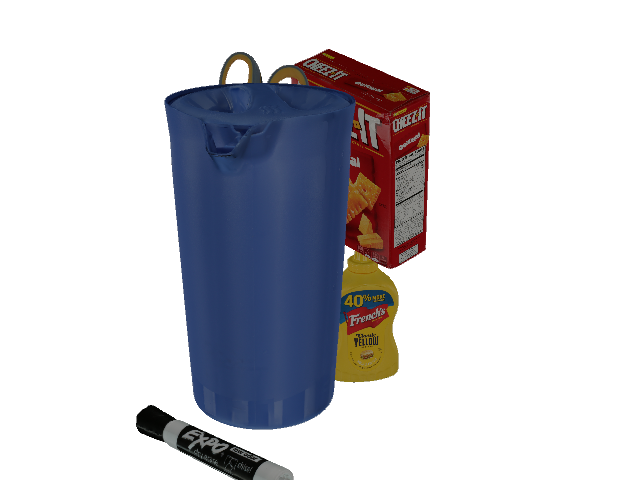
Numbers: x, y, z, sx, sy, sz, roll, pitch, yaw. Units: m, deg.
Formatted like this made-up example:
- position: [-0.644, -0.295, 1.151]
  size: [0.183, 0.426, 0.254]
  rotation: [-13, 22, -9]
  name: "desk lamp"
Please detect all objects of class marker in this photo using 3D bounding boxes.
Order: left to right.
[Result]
- position: [-0.067, 0.124, 0.637]
  size: [0.121, 0.020, 0.020]
  rotation: [16, 10, 38]
  name: "marker"

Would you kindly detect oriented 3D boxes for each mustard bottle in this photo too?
- position: [0.057, 0.095, 1.440]
  size: [0.096, 0.192, 0.058]
  rotation: [-4, 21, -7]
  name: "mustard bottle"

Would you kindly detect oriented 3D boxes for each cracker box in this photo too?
- position: [0.044, -0.093, 1.243]
  size: [0.072, 0.214, 0.164]
  rotation: [-30, 44, -33]
  name: "cracker box"

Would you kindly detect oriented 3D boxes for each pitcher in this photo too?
- position: [-0.039, 0.006, 0.790]
  size: [0.149, 0.243, 0.145]
  rotation: [-11, 22, -29]
  name: "pitcher"

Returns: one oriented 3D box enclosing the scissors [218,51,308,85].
- position: [-0.049, -0.084, 1.032]
  size: [0.096, 0.202, 0.016]
  rotation: [-10, 3, -3]
  name: "scissors"
